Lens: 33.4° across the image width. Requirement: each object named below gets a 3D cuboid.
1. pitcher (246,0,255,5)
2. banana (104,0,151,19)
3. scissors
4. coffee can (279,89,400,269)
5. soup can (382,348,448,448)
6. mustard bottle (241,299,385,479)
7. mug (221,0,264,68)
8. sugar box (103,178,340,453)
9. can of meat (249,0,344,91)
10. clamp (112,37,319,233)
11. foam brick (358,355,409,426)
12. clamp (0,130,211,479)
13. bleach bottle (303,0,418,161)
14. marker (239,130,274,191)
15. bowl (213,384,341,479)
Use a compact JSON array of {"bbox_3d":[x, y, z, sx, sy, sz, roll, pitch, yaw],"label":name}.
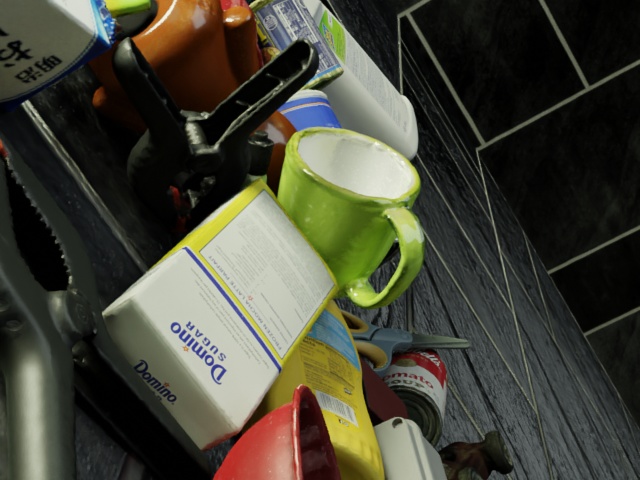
[{"bbox_3d":[-0.134,-0.293,0.906,0.144,0.149,0.243,17,42,-49],"label":"pitcher"},{"bbox_3d":[-0.191,-0.187,0.621,0.197,0.069,0.037,46,-16,-21],"label":"banana"},{"bbox_3d":[0.067,0.093,0.877,0.201,0.016,0.096,17,25,-30],"label":"scissors"},{"bbox_3d":[-0.010,-0.034,0.856,0.140,0.103,0.102,63,15,13],"label":"coffee can"},{"bbox_3d":[0.073,0.135,0.901,0.068,0.068,0.102,59,15,-9],"label":"soup can"},{"bbox_3d":[-0.013,0.084,0.724,0.096,0.058,0.191,30,29,-28],"label":"mustard bottle"},{"bbox_3d":[-0.100,-0.151,0.817,0.117,0.093,0.081,21,31,-15],"label":"mug"},{"bbox_3d":[-0.054,0.039,0.624,0.093,0.048,0.176,53,32,-7],"label":"sugar box"},{"bbox_3d":[-0.038,-0.153,0.898,0.057,0.102,0.084,-33,93,-38],"label":"can of meat"},{"bbox_3d":[-0.084,-0.064,0.652,0.120,0.172,0.039,7,50,-25],"label":"clamp"},{"bbox_3d":[0.029,0.132,0.791,0.078,0.053,0.051,50,19,-39],"label":"foam brick"},{"bbox_3d":[-0.118,0.045,0.494,0.210,0.036,0.164,67,13,12],"label":"clamp"},{"bbox_3d":[0.005,-0.173,1.010,0.250,0.068,0.102,48,25,-37],"label":"bleach bottle"},{"bbox_3d":[-0.048,-0.017,0.724,0.020,0.020,0.121,-82,-178,-66],"label":"marker"},{"bbox_3d":[-0.018,0.158,0.540,0.162,0.055,0.162,-13,90,-85],"label":"bowl"}]
